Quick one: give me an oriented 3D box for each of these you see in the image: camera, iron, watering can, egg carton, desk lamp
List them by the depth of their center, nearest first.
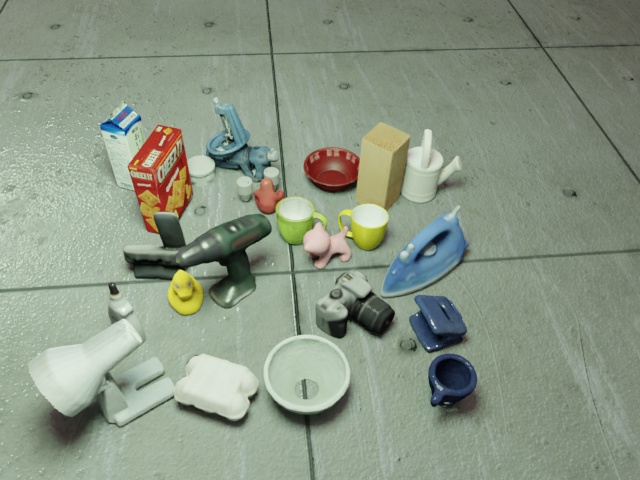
[{"bbox_3d":[-0.387,0.242,1.034,0.204,0.214,0.117,-27,54,-25],"label":"desk lamp"},{"bbox_3d":[-0.198,0.284,1.103,0.150,0.069,0.107,14,48,10],"label":"egg carton"},{"bbox_3d":[0.081,0.144,1.225,0.136,0.101,0.143,33,54,25],"label":"camera"},{"bbox_3d":[0.238,0.023,1.317,0.259,0.141,0.118,-34,57,-29],"label":"iron"},{"bbox_3d":[0.276,-0.200,1.488,0.173,0.194,0.100,-7,48,-9],"label":"watering can"}]

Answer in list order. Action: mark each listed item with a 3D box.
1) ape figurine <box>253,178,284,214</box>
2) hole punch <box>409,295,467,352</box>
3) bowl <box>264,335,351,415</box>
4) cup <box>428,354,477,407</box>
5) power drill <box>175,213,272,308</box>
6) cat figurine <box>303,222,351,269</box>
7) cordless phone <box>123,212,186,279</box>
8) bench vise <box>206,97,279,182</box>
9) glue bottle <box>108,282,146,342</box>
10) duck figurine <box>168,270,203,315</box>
[{"bbox_3d":[-0.133,-0.120,1.463,0.077,0.092,0.076,14,48,10],"label":"ape figurine"},{"bbox_3d":[0.254,0.166,1.221,0.101,0.091,0.108,-14,50,-15],"label":"hole punch"},{"bbox_3d":[-0.026,0.274,1.118,0.167,0.075,0.167,2,47,-1],"label":"bowl"},{"bbox_3d":[0.242,0.290,1.103,0.091,0.095,0.118,30,53,23],"label":"cup"},{"bbox_3d":[-0.199,0.047,1.228,0.075,0.208,0.230,35,55,27],"label":"power drill"},{"bbox_3d":[0.012,0.005,1.338,0.128,0.118,0.067,-19,51,-19],"label":"cat figurine"},{"bbox_3d":[-0.369,-0.002,1.280,0.147,0.185,0.094,-1,47,-4],"label":"cordless phone"},{"bbox_3d":[-0.207,-0.273,1.514,0.207,0.220,0.121,4,47,1],"label":"bench vise"},{"bbox_3d":[-0.399,0.143,1.153,0.078,0.173,0.037,30,53,23],"label":"glue bottle"},{"bbox_3d":[-0.299,0.101,1.256,0.077,0.086,0.104,-12,49,-14],"label":"duck figurine"}]
